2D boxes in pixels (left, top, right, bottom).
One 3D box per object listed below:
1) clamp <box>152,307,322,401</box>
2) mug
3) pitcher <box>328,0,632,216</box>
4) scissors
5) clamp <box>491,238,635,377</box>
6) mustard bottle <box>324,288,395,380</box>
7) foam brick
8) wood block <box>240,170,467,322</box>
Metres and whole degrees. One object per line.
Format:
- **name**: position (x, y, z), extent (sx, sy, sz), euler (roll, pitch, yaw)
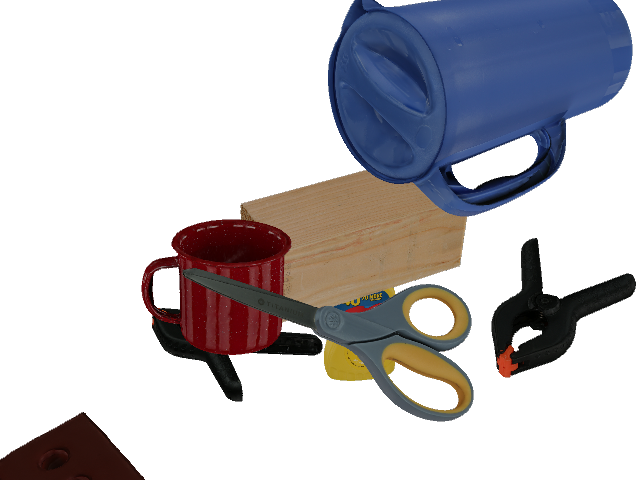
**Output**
- **clamp**: position (-0.125, 0.125, 1.260), extent (0.210, 0.036, 0.164), euler (15, 23, 25)
- **mug**: position (-0.082, 0.038, 0.840), extent (0.117, 0.081, 0.093), euler (-4, 23, -14)
- **pitcher**: position (0.140, -0.126, 0.855), extent (0.242, 0.149, 0.145), euler (-18, 34, -34)
- **scissors**: position (0.019, 0.040, 0.669), extent (0.201, 0.096, 0.016), euler (35, -31, -11)
- **clamp**: position (0.213, 0.062, 1.045), extent (0.171, 0.039, 0.120), euler (-36, 44, -29)
- **mustard bottle**: position (0.053, 0.093, 1.438), extent (0.096, 0.192, 0.058), euler (-3, 21, -8)
- **foam brick**: position (-0.109, 0.130, 0.496), extent (0.052, 0.051, 0.078), euler (-28, 42, -28)
- **wood block**: position (0.032, -0.004, 1.060), extent (0.205, 0.090, 0.091), euler (-16, 41, -22)
